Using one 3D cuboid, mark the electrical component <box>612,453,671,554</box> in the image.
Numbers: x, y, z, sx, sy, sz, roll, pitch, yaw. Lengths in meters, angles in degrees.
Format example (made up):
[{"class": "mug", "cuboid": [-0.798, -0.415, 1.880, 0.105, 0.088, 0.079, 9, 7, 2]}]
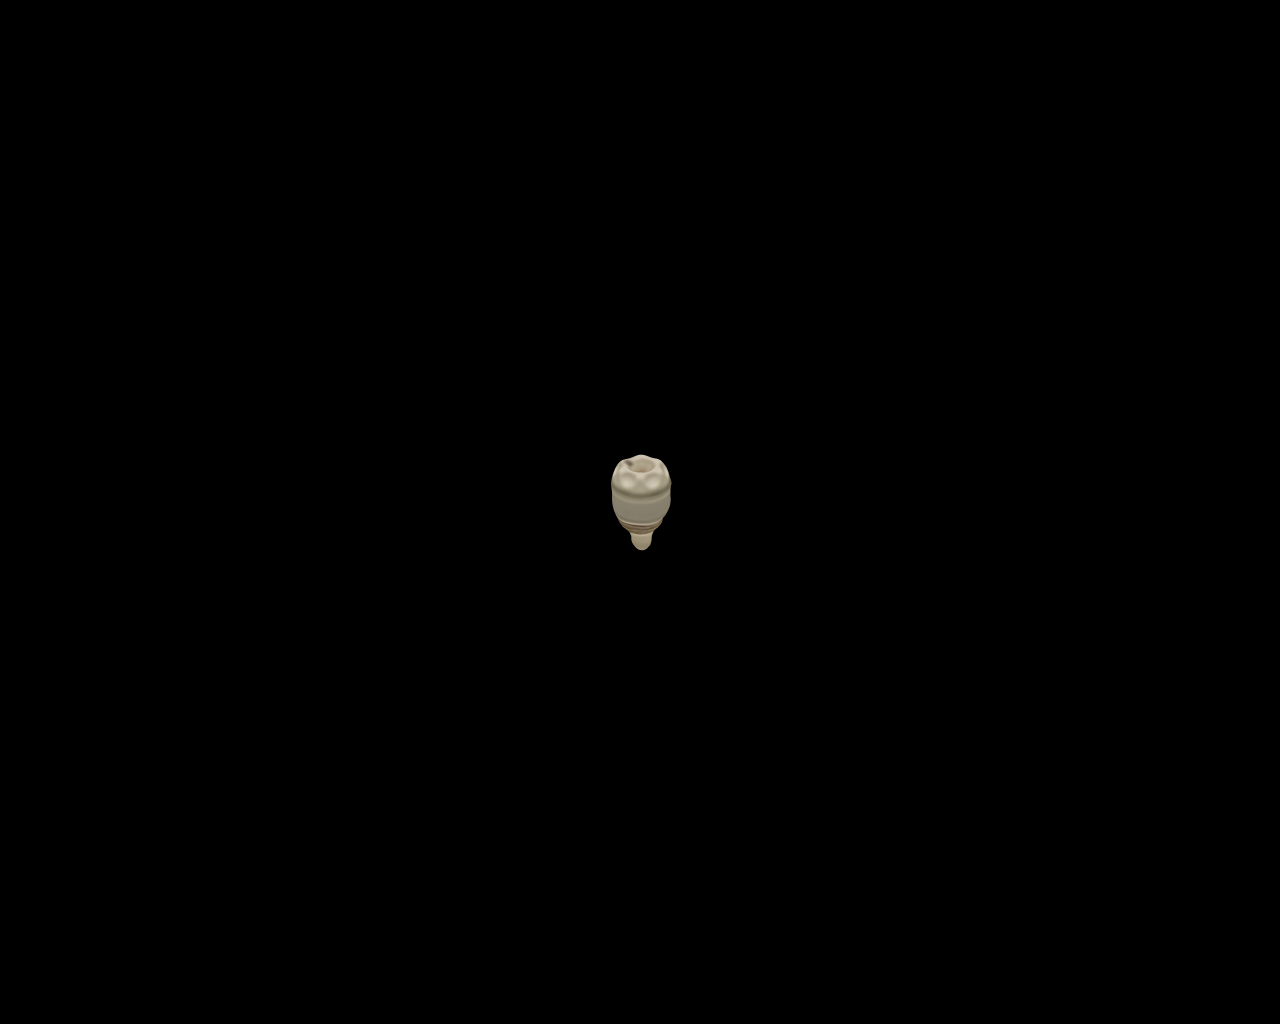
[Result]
[{"class": "electrical component", "cuboid": [0.001, -0.003, 0.650, 0.035, 0.061, 0.035, 0, 33, 0]}]
